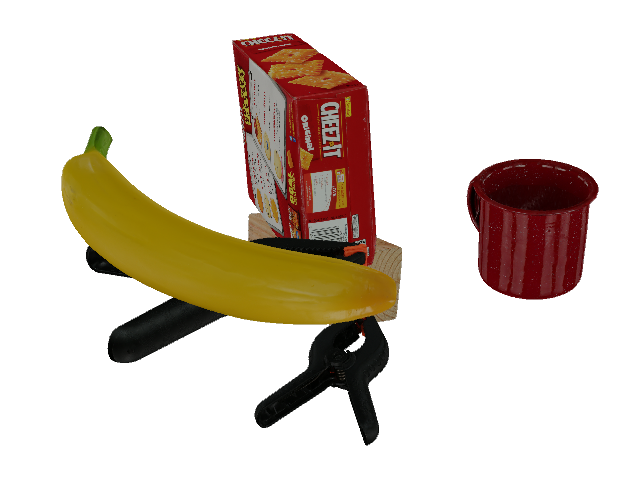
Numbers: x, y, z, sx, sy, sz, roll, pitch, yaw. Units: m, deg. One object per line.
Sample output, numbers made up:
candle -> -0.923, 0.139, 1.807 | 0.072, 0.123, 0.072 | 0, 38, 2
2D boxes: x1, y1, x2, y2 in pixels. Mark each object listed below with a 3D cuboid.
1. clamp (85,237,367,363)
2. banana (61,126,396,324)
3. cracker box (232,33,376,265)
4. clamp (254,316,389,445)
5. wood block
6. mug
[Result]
clamp -> -0.070, 0.026, 0.784 | 0.209, 0.036, 0.165 | -10, 27, -21
banana -> -0.060, -0.001, 0.519 | 0.198, 0.069, 0.037 | 29, -29, 22
cracker box -> -0.017, -0.085, 0.968 | 0.072, 0.164, 0.214 | -10, 25, -14
clamp -> 0.027, 0.130, 1.024 | 0.120, 0.039, 0.171 | 16, 46, 25
wood block -> 0.000, 0.029, 1.300 | 0.090, 0.090, 0.206 | -7, 18, -33
mug -> 0.157, -0.012, 0.837 | 0.093, 0.081, 0.117 | -23, 35, -31
